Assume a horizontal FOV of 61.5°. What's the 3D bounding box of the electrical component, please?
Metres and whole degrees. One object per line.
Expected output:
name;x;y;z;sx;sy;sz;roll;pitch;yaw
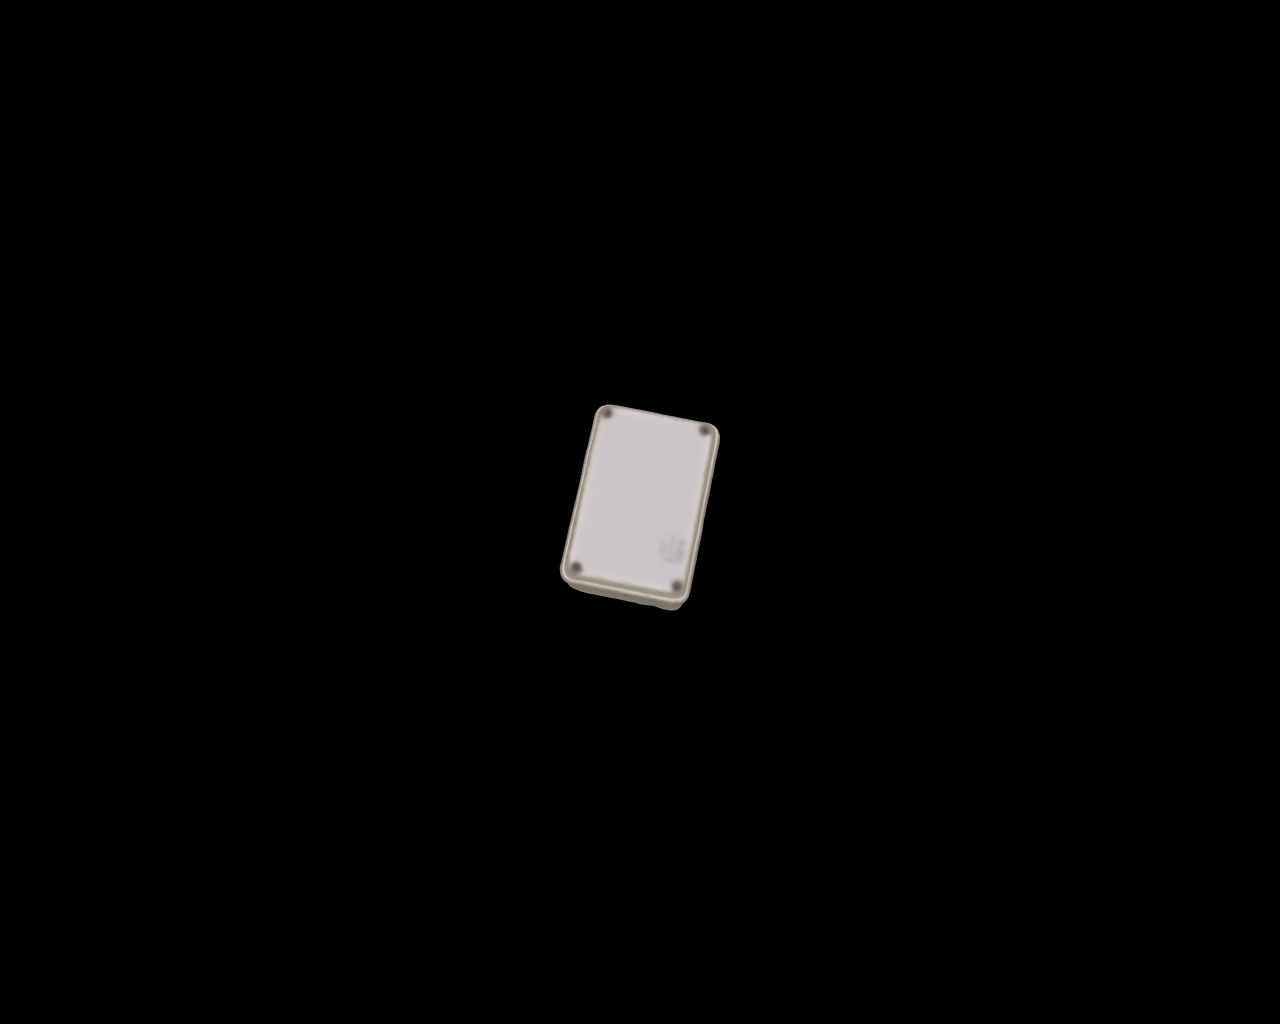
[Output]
electrical component;0.001;-0.003;0.650;0.078;0.113;0.057;11;-11;2
